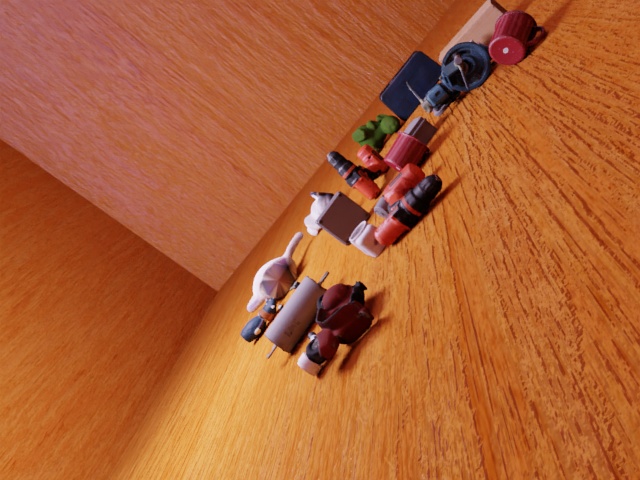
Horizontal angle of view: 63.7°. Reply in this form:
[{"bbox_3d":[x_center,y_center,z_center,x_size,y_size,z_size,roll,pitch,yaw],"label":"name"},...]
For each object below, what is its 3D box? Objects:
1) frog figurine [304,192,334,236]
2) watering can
[{"bbox_3d":[0.006,-0.095,1.880,0.137,0.123,0.159,-171,81,-71],"label":"frog figurine"},{"bbox_3d":[-0.138,0.098,1.767,0.352,0.103,0.222,-57,11,-18],"label":"watering can"}]
